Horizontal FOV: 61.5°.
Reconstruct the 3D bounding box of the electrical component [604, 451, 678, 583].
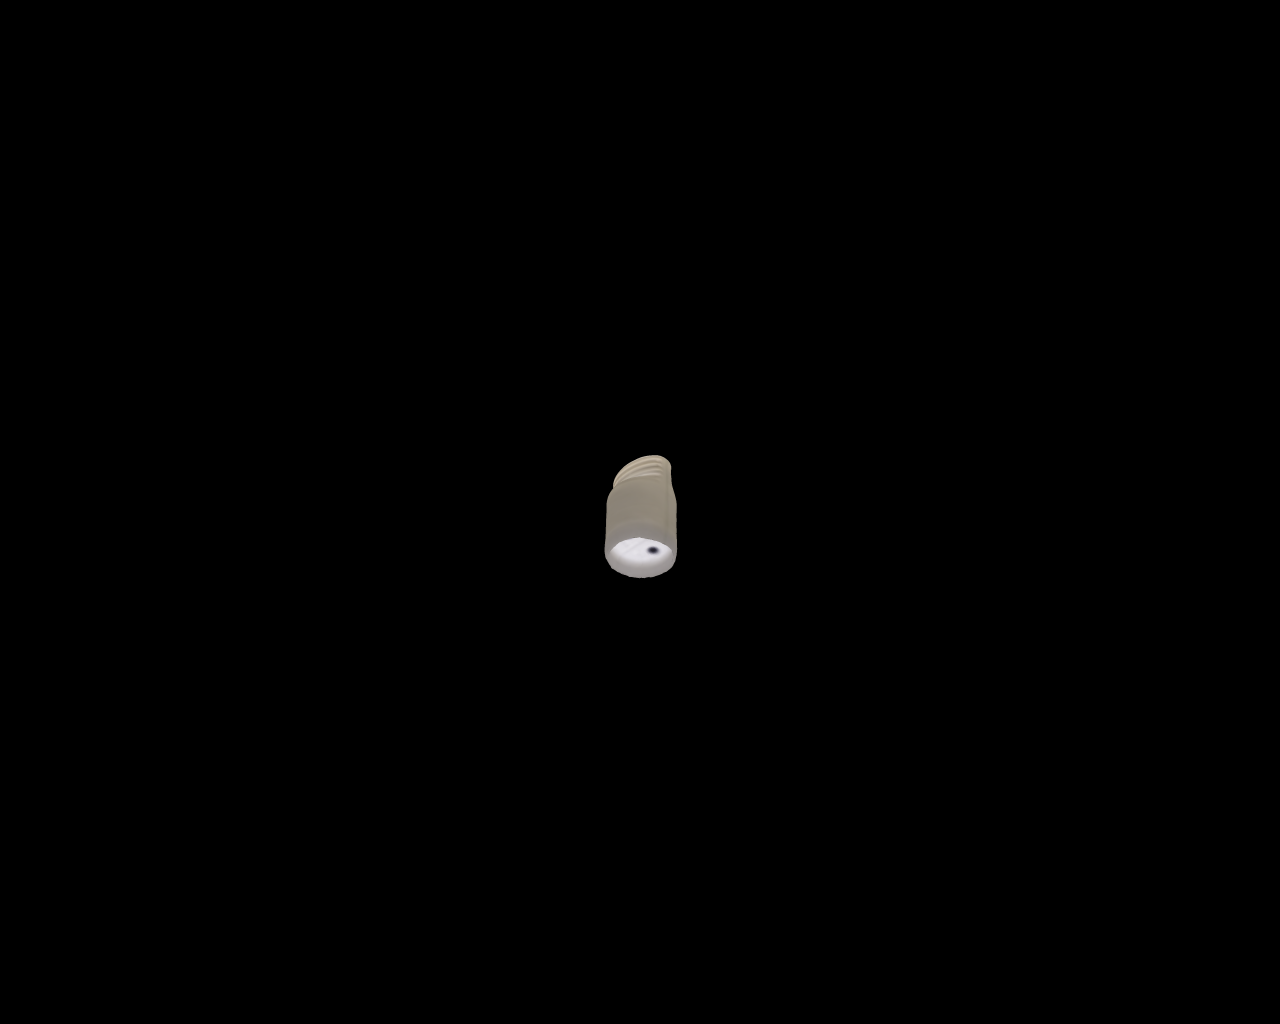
[{"bbox_3d":[0.001,-0.003,0.650,0.043,0.081,0.043,0,-40,0],"label":"electrical component"}]
